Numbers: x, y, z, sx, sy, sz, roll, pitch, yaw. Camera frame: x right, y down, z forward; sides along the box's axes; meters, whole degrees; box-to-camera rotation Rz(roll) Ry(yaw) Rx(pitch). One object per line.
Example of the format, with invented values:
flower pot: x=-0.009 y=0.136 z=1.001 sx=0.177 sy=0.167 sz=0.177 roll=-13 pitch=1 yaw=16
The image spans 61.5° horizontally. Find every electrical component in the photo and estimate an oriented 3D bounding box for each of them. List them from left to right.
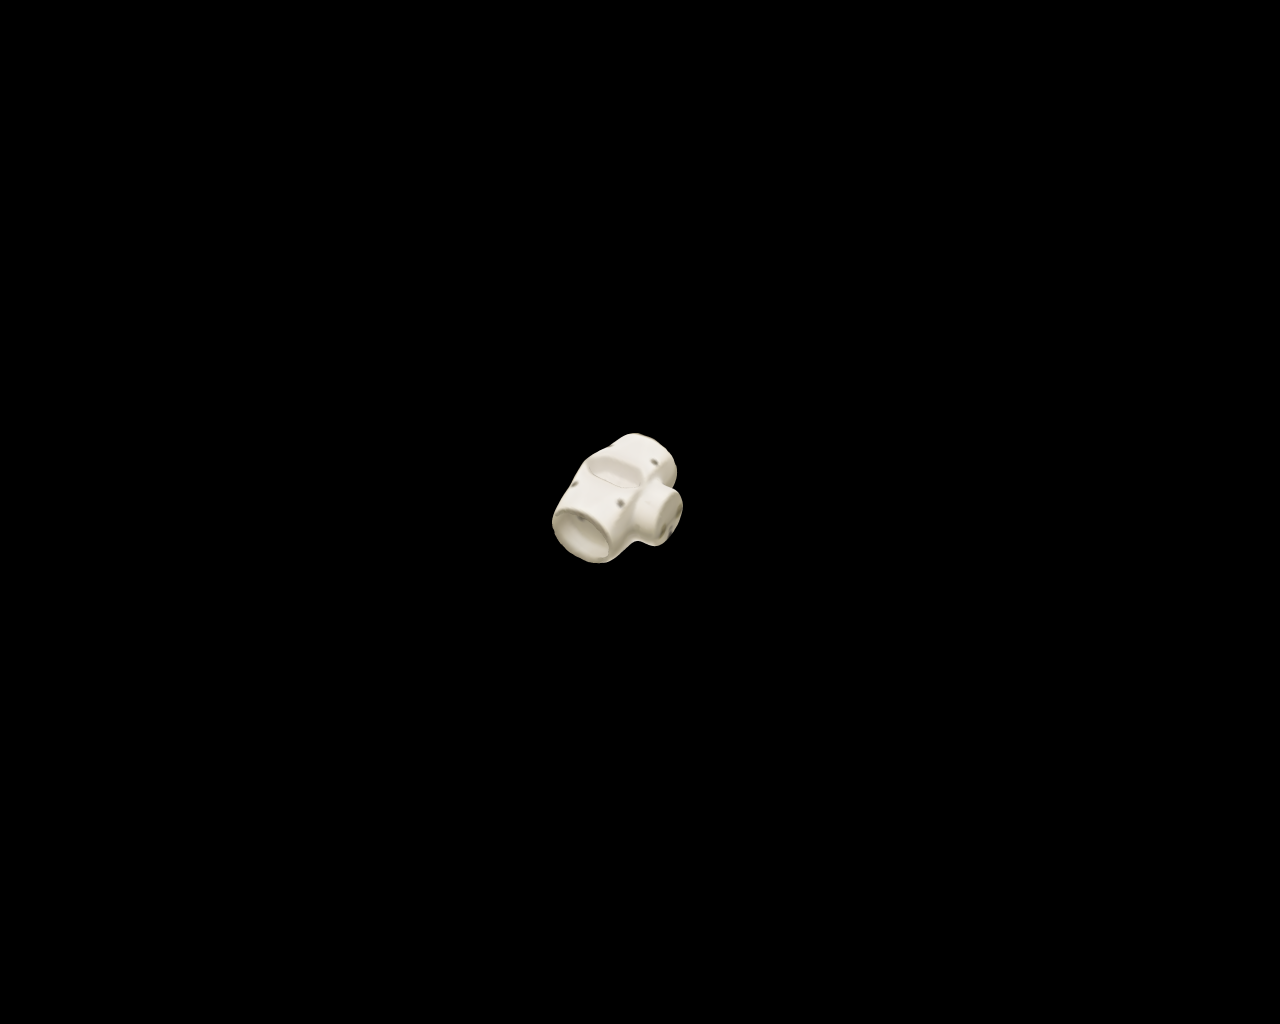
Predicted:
electrical component: x=0.001 y=-0.003 z=0.650 sx=0.079 sy=0.043 sz=0.077 roll=24 pitch=50 yaw=22
